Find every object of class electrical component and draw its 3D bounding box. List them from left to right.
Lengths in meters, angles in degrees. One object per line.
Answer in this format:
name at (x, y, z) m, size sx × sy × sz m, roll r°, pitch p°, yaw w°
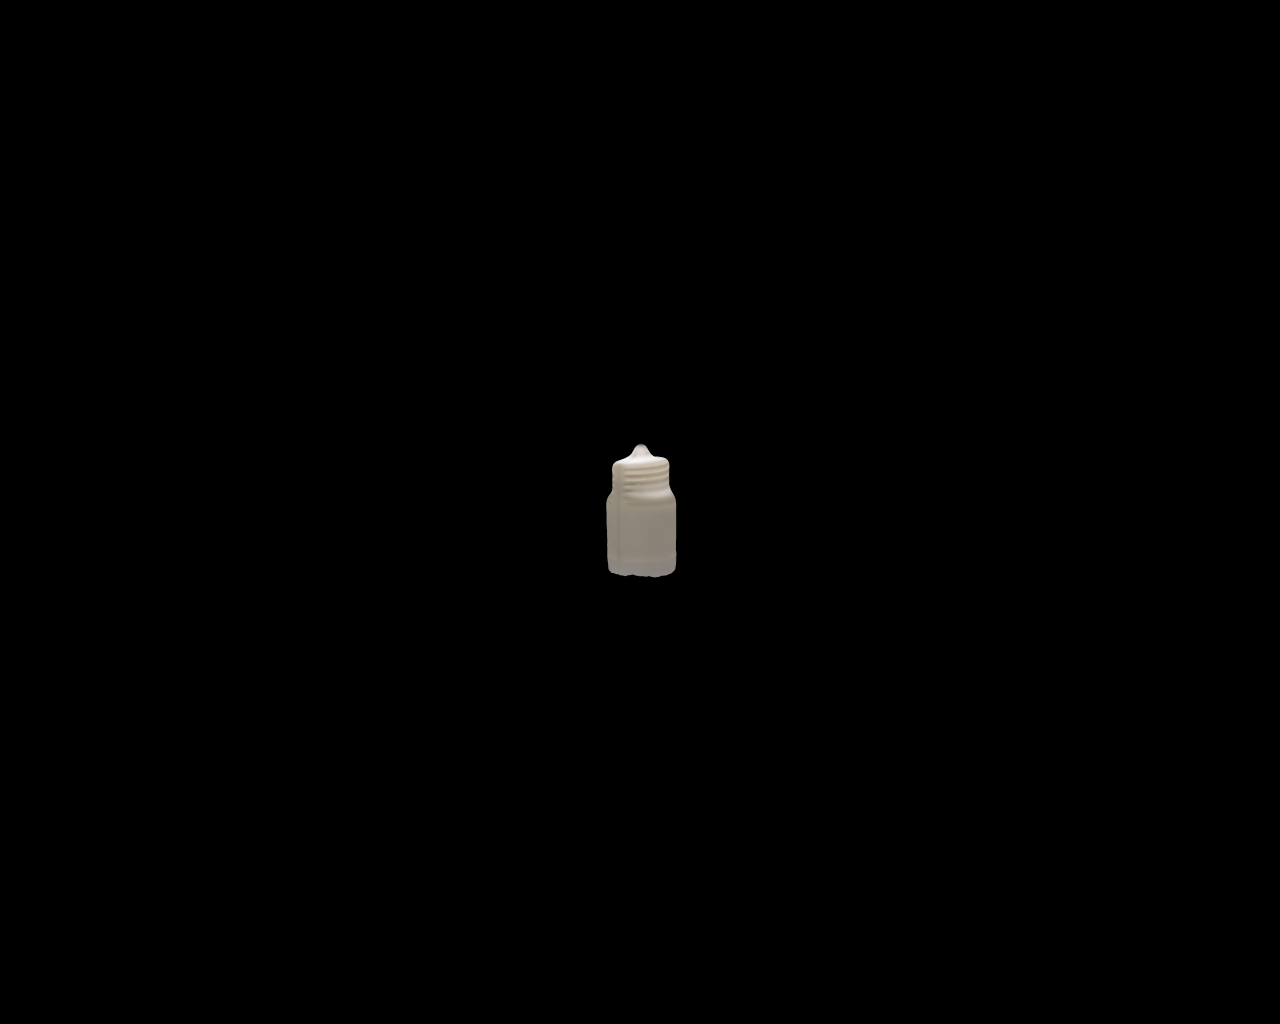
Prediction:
electrical component at (0.001, -0.003, 0.650) m, size 0.043 × 0.080 × 0.043 m, roll 0°, pitch 10°, yaw 0°
